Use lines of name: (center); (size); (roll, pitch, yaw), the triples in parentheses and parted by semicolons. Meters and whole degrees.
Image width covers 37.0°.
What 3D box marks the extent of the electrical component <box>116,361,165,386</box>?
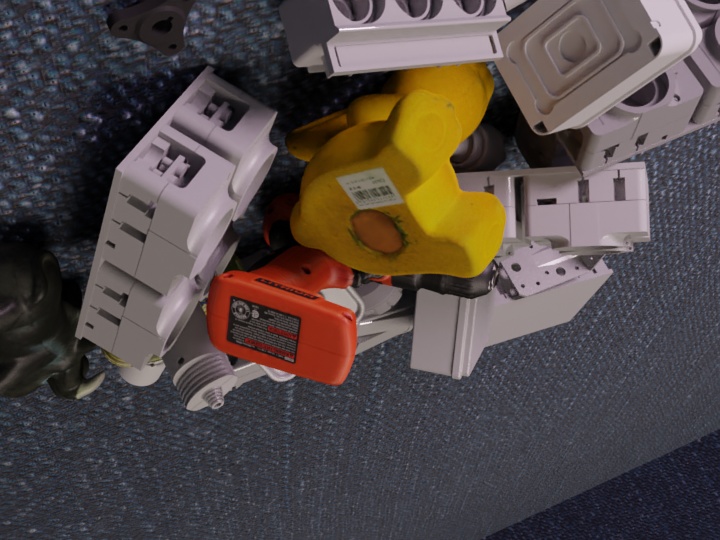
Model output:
electrical component: (-0.179, 0.066, 0.912); (0.040, 0.040, 0.078); (-9, 151, -36)

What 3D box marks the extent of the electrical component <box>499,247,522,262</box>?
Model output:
electrical component: (0.140, -0.032, 1.045); (0.078, 0.040, 0.040); (-27, 157, -1)

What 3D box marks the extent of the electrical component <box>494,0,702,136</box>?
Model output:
electrical component: (0.151, -0.146, 0.690); (0.057, 0.078, 0.113); (-20, 170, -44)

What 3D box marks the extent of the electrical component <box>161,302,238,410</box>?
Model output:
electrical component: (-0.120, 0.066, 0.785); (0.043, 0.081, 0.043); (-24, 152, -14)

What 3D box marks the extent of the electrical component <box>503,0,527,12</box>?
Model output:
electrical component: (0.117, -0.200, 0.672); (0.081, 0.043, 0.043); (-29, 156, 5)

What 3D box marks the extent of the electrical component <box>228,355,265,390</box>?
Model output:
electrical component: (-0.125, 0.089, 1.006); (0.066, 0.047, 0.076); (-20, 156, -16)

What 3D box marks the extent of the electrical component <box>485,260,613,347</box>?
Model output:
electrical component: (0.164, 0.026, 1.165); (0.186, 0.060, 0.105); (-14, 153, -28)

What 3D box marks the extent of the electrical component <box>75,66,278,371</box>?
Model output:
electrical component: (-0.118, -0.025, 0.697); (0.105, 0.060, 0.186); (-59, 180, -39)

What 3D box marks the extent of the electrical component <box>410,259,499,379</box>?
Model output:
electrical component: (0.088, 0.028, 0.986); (0.108, 0.056, 0.108); (-46, 143, -64)

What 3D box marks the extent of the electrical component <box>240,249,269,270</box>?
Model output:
electrical component: (-0.086, 0.017, 0.909); (0.081, 0.042, 0.063); (-25, 153, -6)

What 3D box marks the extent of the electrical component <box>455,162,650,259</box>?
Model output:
electrical component: (0.134, -0.043, 0.860); (0.186, 0.060, 0.105); (-2, 177, 16)

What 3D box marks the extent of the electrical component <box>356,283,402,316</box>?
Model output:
electrical component: (0.000, 0.000, 0.917); (0.080, 0.080, 0.051); (-29, 162, 4)

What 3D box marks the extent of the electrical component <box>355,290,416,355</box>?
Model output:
electrical component: (0.008, 0.038, 1.024); (0.096, 0.061, 0.061); (-16, 154, -24)

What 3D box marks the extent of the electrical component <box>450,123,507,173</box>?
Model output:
electrical component: (0.084, -0.097, 0.850); (0.062, 0.043, 0.043); (4, 142, -49)

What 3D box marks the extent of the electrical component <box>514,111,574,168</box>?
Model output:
electrical component: (0.169, -0.122, 0.874); (0.059, 0.053, 0.095); (-22, 156, -12)

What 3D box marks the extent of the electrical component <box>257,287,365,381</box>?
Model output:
electrical component: (-0.051, 0.034, 0.856); (0.095, 0.059, 0.053); (-40, 125, -2)

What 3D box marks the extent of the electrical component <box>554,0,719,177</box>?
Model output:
electrical component: (0.224, -0.158, 0.794); (0.186, 0.105, 0.060); (-23, 156, -11)

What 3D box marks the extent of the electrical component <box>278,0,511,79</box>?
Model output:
electrical component: (0.019, -0.153, 0.638); (0.121, 0.078, 0.063); (-12, 174, -32)
